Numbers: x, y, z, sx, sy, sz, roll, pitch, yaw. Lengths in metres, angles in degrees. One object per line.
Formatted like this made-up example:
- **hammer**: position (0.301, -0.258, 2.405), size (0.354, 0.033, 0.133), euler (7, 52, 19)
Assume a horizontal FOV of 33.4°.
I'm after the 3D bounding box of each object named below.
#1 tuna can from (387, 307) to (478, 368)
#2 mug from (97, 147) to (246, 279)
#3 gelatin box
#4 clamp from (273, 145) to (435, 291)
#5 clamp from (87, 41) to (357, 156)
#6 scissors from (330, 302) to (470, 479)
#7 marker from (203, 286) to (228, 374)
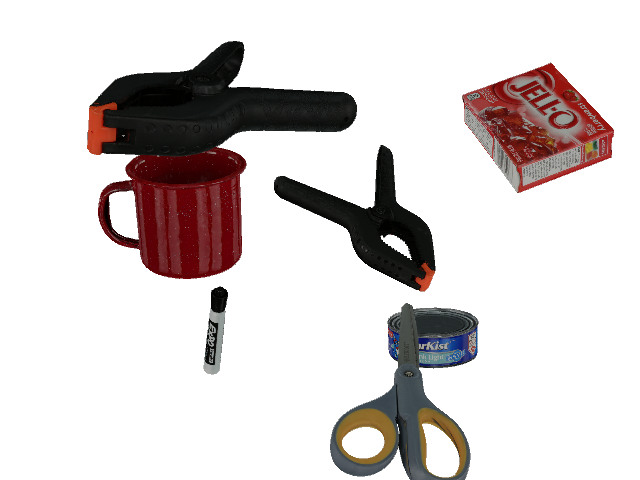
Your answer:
- **tuna can**: position (0.106, 0.092, 1.012), size (0.086, 0.034, 0.086), euler (-2, 13, 0)
- **mug**: position (-0.115, -0.021, 0.838), size (0.117, 0.081, 0.093), euler (-3, 24, -7)
- **gelatin box**: position (0.151, -0.081, 0.749), size (0.073, 0.030, 0.089), euler (-20, 46, -7)
- **clamp**: position (0.053, -0.023, 1.214), size (0.164, 0.210, 0.036), euler (-14, -38, -25)
- **clamp**: position (-0.075, -0.089, 0.661), size (0.171, 0.039, 0.120), euler (-12, 29, -37)
- **scissors**: position (0.042, 0.100, 0.723), size (0.096, 0.016, 0.202), euler (-1, 30, -12)
- **marker**: position (-0.117, 0.101, 1.197), size (0.020, 0.121, 0.020), euler (6, 36, -5)
